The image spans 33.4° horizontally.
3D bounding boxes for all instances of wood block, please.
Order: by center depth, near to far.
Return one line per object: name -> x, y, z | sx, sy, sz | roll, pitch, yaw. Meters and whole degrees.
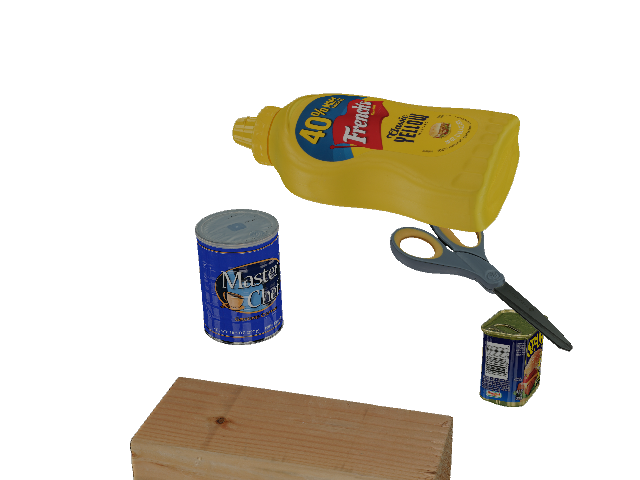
wood block -> -0.017, 0.167, 0.747 | 0.206, 0.090, 0.090 | 6, 26, 15

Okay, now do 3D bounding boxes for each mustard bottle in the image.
mustard bottle -> 0.030, -0.060, 0.712 | 0.192, 0.058, 0.096 | 11, 44, 22

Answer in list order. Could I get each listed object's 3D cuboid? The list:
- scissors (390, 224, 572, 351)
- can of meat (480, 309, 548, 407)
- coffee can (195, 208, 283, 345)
scissors -> 0.130, 0.035, 0.933 | 0.096, 0.016, 0.202 | -14, 44, -13
can of meat -> 0.215, 0.131, 1.193 | 0.058, 0.084, 0.102 | 8, 13, 25
coffee can -> -0.100, 0.045, 1.334 | 0.103, 0.140, 0.103 | -2, 26, 1
